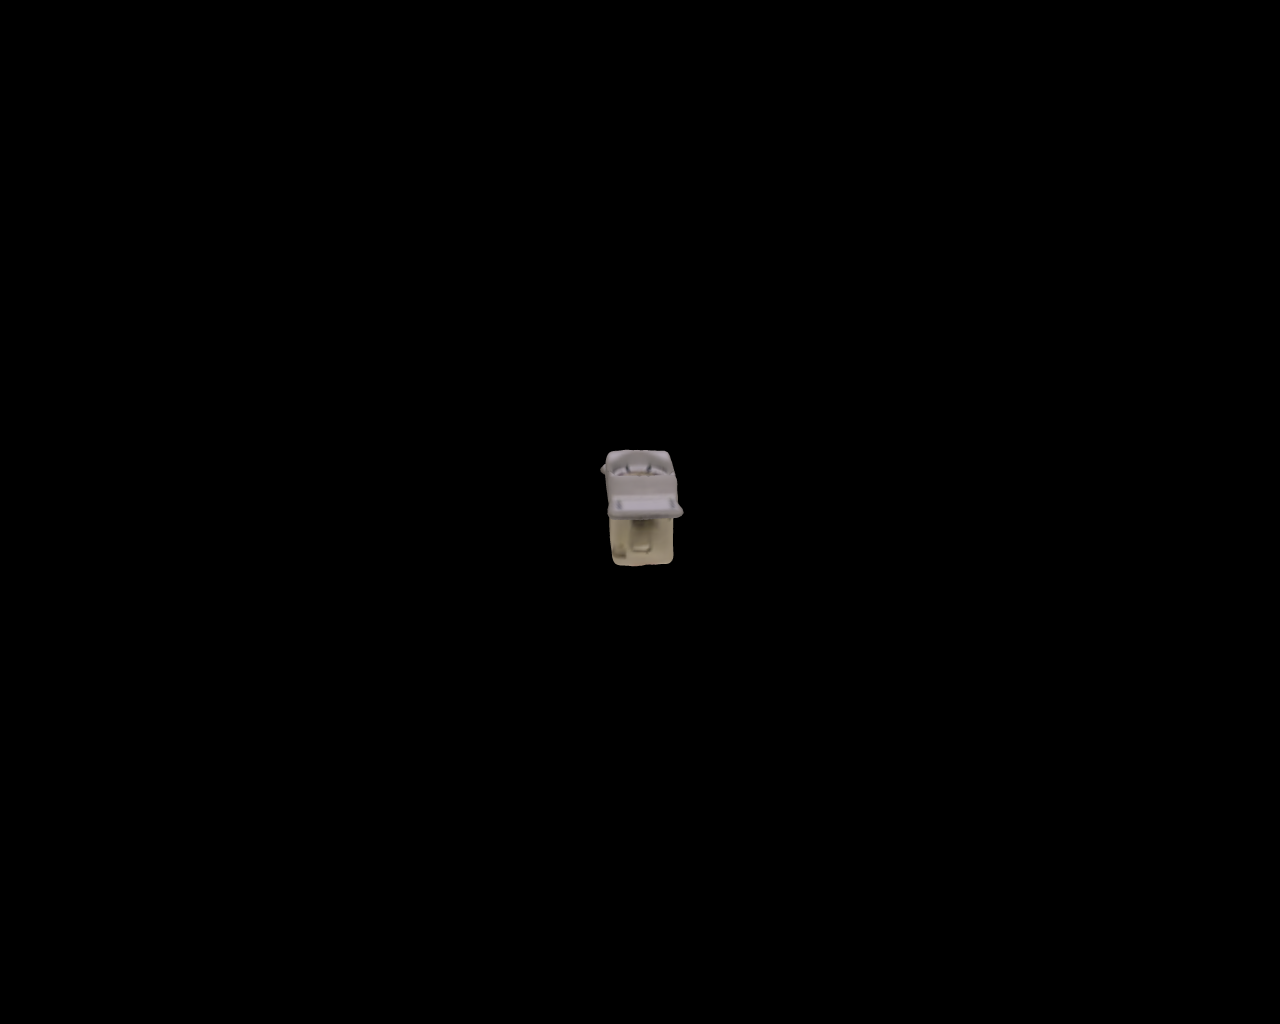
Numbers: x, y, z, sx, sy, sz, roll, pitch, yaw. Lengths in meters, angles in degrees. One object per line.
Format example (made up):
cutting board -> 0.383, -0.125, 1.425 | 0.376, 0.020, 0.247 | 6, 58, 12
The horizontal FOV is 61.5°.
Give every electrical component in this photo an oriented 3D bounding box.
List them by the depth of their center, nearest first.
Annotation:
electrical component -> 0.001, -0.003, 0.650 | 0.042, 0.063, 0.081 | -1, 24, -3
